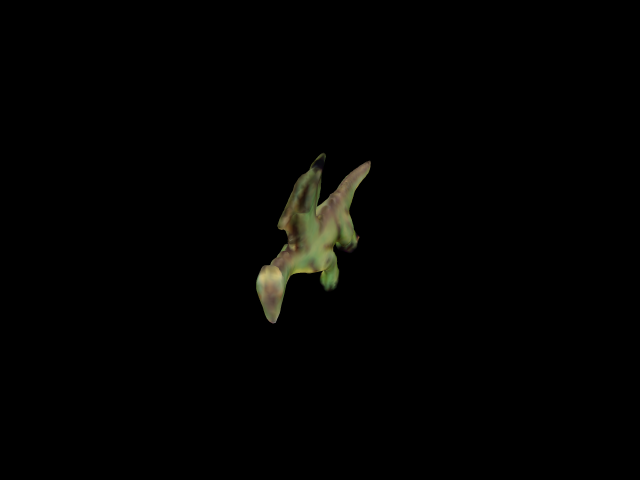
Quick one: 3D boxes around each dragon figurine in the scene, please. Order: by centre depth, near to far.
[{"bbox_3d":[0.003,-0.043,0.850,0.122,0.418,0.237,21,-27,11],"label":"dragon figurine"}]
